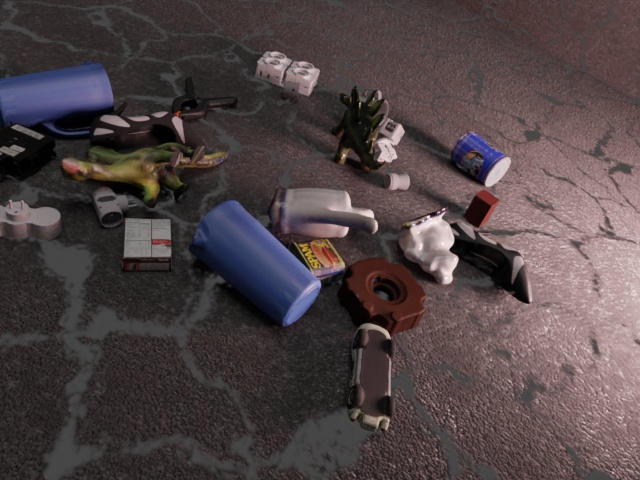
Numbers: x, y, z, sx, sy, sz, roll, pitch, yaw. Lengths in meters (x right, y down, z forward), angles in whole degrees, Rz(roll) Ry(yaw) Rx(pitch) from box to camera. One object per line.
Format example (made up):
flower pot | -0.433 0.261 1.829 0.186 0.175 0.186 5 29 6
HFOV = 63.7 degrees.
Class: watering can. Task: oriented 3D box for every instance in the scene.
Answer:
watering can | 0.003 -0.053 1.055 0.224 0.103 0.349 2 6 -2

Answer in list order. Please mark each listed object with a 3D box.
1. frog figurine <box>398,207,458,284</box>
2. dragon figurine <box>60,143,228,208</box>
frog figurine | 0.254 0.023 1.169 0.139 0.121 0.159 -20 90 -43
dragon figurine | -0.391 -0.177 1.126 0.243 0.120 0.415 18 20 11
